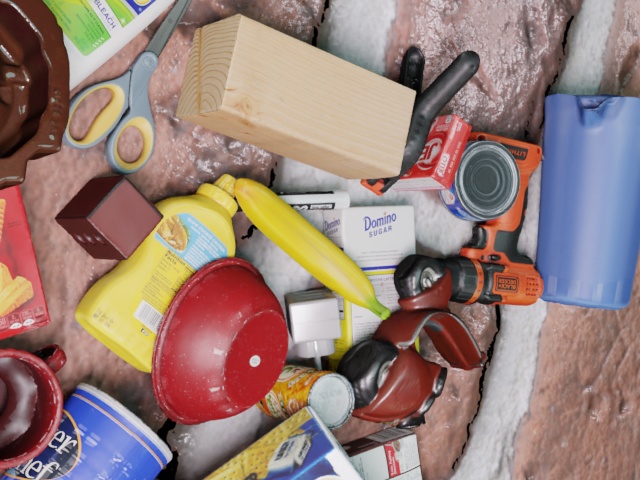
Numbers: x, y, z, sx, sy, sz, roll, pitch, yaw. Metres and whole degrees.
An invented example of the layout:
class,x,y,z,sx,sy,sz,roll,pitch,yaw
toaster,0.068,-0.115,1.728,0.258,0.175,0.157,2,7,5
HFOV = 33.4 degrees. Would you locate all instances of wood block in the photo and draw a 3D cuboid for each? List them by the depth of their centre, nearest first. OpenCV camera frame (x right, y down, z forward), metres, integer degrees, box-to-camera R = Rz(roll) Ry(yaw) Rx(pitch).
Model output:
class,x,y,z,sx,sy,sz,roll,pitch,yaw
wood block,-0.020,-0.130,1.018,0.205,0.090,0.091,17,81,-33

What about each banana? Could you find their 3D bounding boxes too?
class,x,y,z,sx,sy,sz,roll,pitch,yaw
banana,-0.011,0.003,1.014,0.197,0.070,0.037,40,77,-18

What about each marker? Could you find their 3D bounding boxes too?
class,x,y,z,sx,sy,sz,roll,pitch,yaw
marker,-0.031,-0.038,1.035,0.121,0.020,0.020,-2,92,-17

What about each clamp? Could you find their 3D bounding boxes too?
class,x,y,z,sx,sy,sz,roll,pitch,yaw
clamp,0.098,-0.126,1.086,0.039,0.120,0.171,26,80,-24

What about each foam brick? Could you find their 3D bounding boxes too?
class,x,y,z,sx,sy,sz,roll,pitch,yaw
foam brick,-0.182,-0.019,0.916,0.053,0.078,0.051,48,66,-23

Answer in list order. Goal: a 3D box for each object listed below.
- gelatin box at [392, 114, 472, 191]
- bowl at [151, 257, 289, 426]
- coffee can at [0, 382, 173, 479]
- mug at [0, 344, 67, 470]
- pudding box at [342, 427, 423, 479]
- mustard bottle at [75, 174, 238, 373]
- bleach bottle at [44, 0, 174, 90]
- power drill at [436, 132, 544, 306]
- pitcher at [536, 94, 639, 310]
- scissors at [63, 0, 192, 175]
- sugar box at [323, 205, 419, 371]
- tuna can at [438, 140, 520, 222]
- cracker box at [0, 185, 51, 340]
class,x,y,z,sx,sy,sz,roll,pitch,yaw
gelatin box,0.110,-0.090,1.108,0.030,0.089,0.073,30,74,-30
bowl,-0.077,0.100,0.967,0.161,0.055,0.162,-28,126,-46
coffee can,-0.206,0.204,0.887,0.102,0.103,0.140,50,65,-25
mug,-0.257,0.123,0.863,0.117,0.082,0.093,-43,113,-26
pudding box,0.055,0.253,1.107,0.113,0.039,0.090,-13,98,-32
mustard bottle,-0.130,0.019,0.963,0.096,0.058,0.191,44,67,-29
bleach bottle,-0.171,-0.239,0.930,0.250,0.068,0.102,-50,116,-26
power drill,0.176,-0.021,1.177,0.184,0.057,0.187,7,89,-35
pitcher,0.319,-0.045,1.241,0.149,0.145,0.243,6,91,-22
scissors,-0.152,-0.141,0.973,0.201,0.016,0.096,-47,117,-25
sugar box,0.053,0.053,1.099,0.093,0.048,0.176,-2,89,-33
tuna can,0.167,-0.062,1.119,0.086,0.034,0.086,0,90,-26
cracker box,-0.315,-0.014,0.827,0.163,0.072,0.214,-16,99,-34
